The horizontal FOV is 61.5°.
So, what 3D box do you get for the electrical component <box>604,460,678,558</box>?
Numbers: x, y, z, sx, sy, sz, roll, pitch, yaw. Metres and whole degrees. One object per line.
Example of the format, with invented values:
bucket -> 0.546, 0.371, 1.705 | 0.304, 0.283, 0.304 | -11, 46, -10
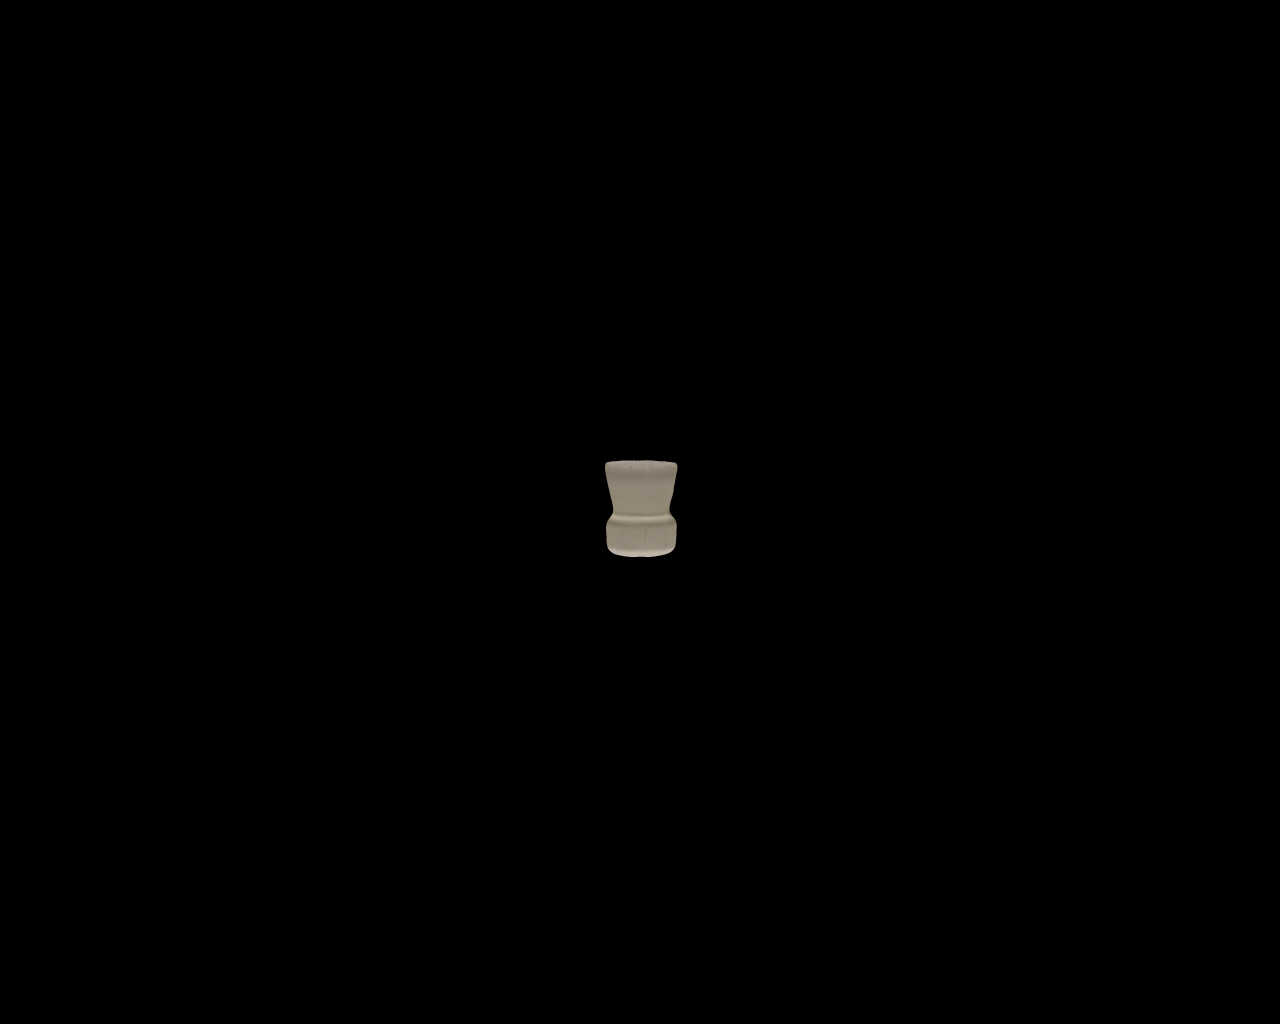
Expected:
electrical component -> 0.001, -0.003, 0.650 | 0.045, 0.055, 0.045 | 0, 7, 0
